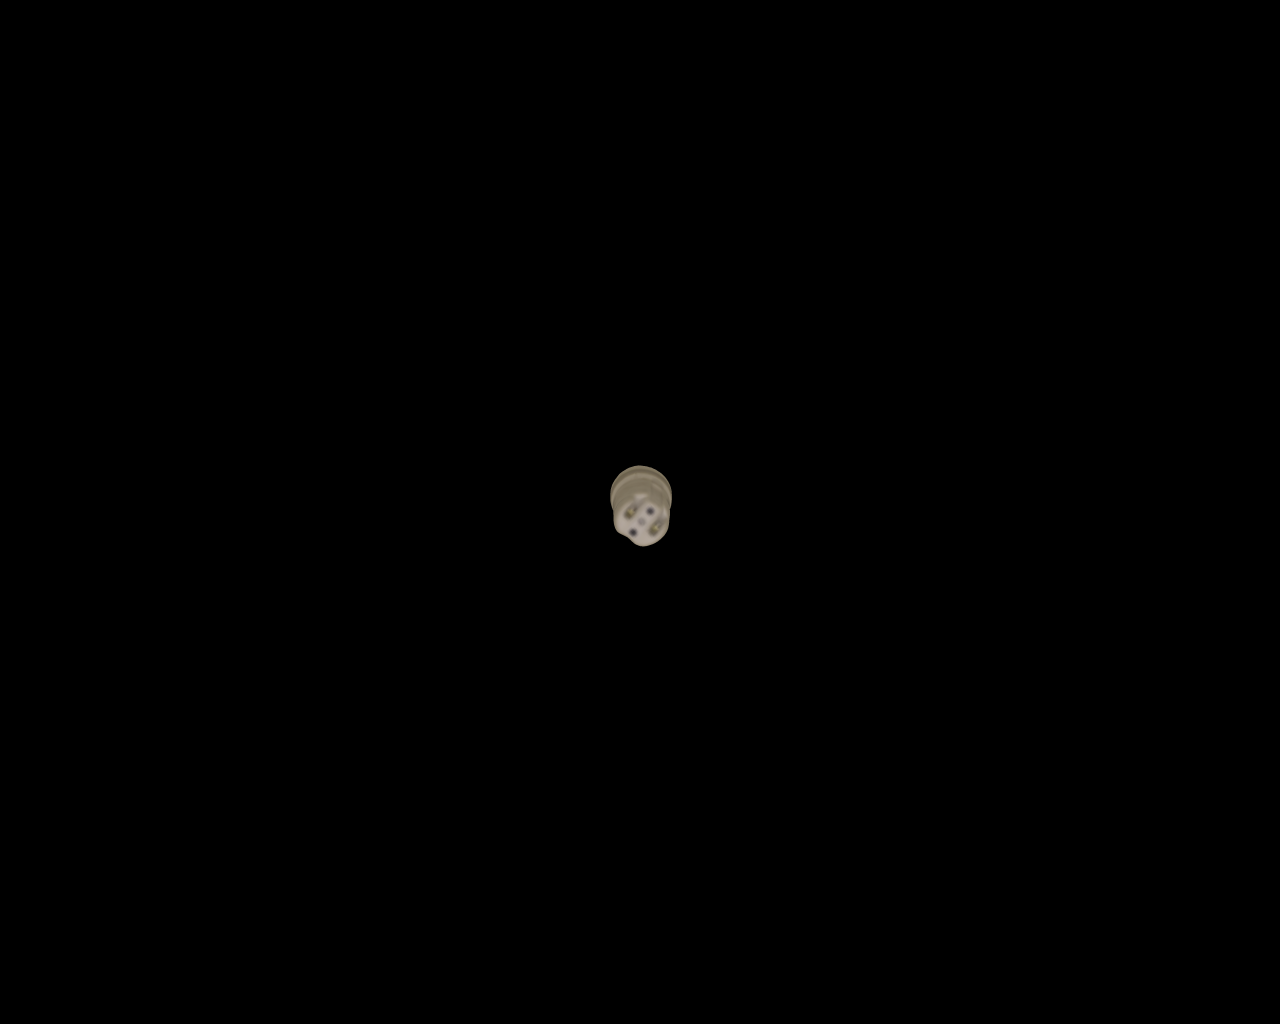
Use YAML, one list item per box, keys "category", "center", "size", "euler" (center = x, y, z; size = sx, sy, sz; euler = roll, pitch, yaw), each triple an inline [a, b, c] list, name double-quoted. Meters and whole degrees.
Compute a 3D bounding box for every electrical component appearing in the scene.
- category: "electrical component"
  center: [0.001, -0.003, 0.650]
  size: [0.040, 0.040, 0.046]
  euler: [0, 24, 0]
